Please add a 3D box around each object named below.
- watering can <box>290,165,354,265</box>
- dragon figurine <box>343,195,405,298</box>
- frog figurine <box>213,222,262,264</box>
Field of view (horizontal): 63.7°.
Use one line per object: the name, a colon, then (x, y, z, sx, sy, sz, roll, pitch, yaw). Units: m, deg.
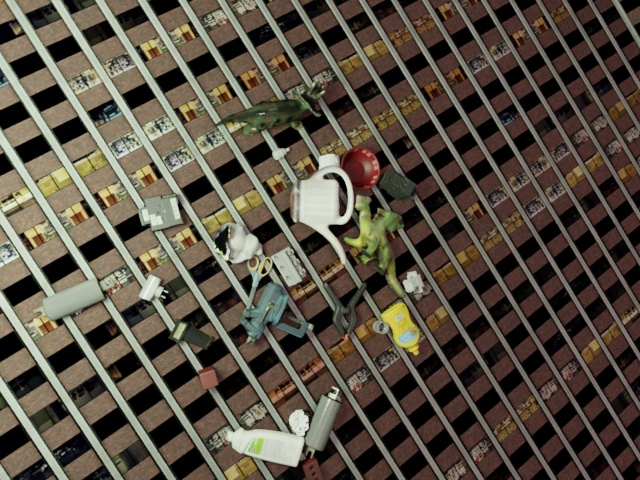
watering can: (0.005, -0.091, 1.808, 0.224, 0.104, 0.349, 2, 86, 2)
dragon figurine: (0.238, -0.001, 1.889, 0.405, 0.122, 0.246, 47, 68, -23)
frog figurine: (-0.277, 0.010, 1.758, 0.159, 0.121, 0.139, 3, 73, -51)
